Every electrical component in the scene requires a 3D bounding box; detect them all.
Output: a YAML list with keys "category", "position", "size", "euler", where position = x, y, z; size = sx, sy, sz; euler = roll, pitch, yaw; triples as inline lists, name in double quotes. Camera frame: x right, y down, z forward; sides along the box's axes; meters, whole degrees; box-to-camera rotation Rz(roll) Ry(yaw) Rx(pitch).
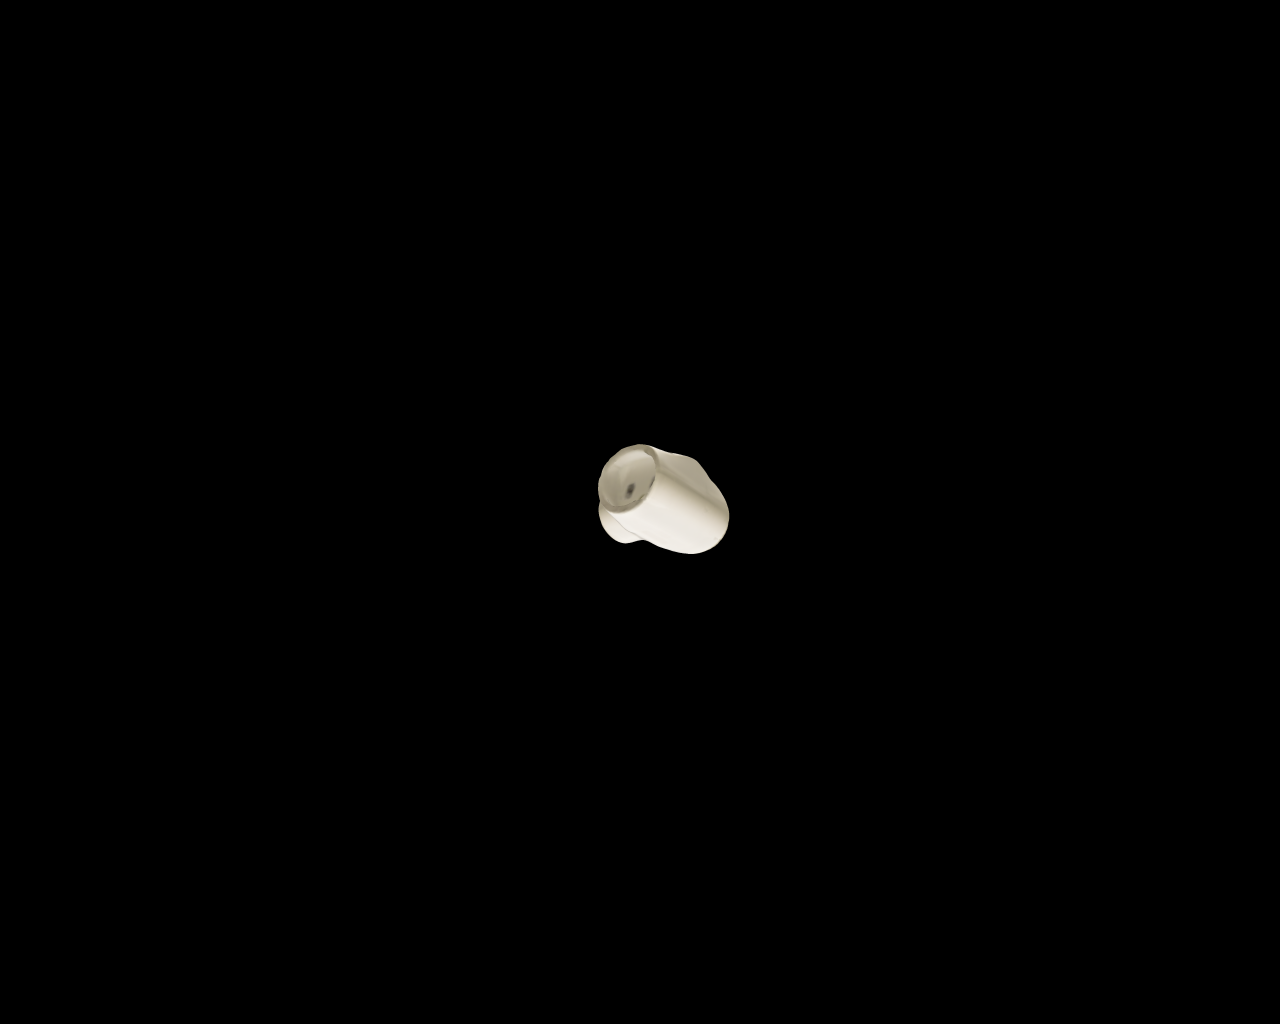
- category: "electrical component"
  position: [0.001, -0.003, 0.650]
  size: [0.079, 0.043, 0.077]
  euler: [-17, -29, 32]
